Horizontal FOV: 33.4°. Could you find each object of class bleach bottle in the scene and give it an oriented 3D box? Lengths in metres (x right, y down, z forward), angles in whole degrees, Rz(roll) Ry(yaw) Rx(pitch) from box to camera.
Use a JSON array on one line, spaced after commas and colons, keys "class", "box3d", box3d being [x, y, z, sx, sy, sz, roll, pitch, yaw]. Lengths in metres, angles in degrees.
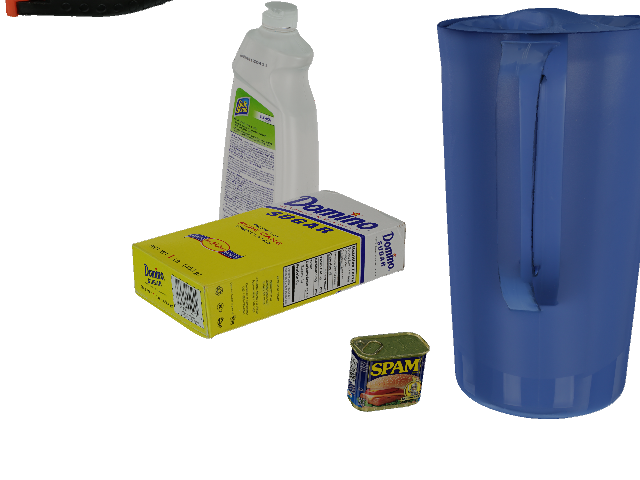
[{"class": "bleach bottle", "box3d": [-0.040, -0.088, 0.972, 0.103, 0.251, 0.067, 24, 31, 31]}]

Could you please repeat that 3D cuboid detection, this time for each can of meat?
[{"class": "can of meat", "box3d": [0.087, 0.173, 1.404, 0.102, 0.084, 0.057, -4, 25, -20]}]

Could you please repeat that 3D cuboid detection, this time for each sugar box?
[{"class": "sugar box", "box3d": [-0.034, 0.011, 0.757, 0.175, 0.048, 0.093, -21, 31, -35]}]

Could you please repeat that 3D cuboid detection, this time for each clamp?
[{"class": "clamp", "box3d": [-0.099, -0.156, 0.607, 0.171, 0.039, 0.120, -10, 24, -25]}]

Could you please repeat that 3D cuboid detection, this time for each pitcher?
[{"class": "pitcher", "box3d": [0.134, -0.016, 0.649, 0.149, 0.243, 0.145, -9, 17, -24]}]
